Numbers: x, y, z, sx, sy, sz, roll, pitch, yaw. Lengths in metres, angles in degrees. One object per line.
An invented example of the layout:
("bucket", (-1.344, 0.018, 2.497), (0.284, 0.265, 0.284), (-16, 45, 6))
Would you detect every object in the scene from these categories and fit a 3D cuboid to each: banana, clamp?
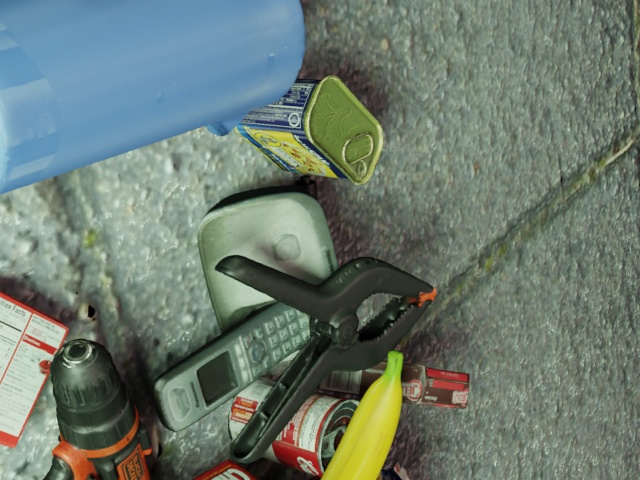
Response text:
("banana", (0.017, 0.179, 0.822), (0.197, 0.037, 0.069), (-60, 145, -27))
("clamp", (0.006, 0.077, 0.828), (0.209, 0.036, 0.164), (-10, 112, -38))

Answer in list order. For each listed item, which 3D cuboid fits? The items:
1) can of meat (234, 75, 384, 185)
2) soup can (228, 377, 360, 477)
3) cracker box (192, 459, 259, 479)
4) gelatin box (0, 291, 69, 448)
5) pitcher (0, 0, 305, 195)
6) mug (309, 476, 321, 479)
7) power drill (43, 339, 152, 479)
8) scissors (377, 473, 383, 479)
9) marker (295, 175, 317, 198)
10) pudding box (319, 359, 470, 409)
("can of meat", (-0.010, -0.090, 0.865), (0.102, 0.084, 0.057), (39, 66, -49))
("soup can", (-0.019, 0.156, 0.891), (0.068, 0.102, 0.068), (-15, 109, -51))
("cracker box", (-0.116, 0.285, 0.771), (0.163, 0.072, 0.214), (-20, 130, -52))
("gelatin box", (-0.211, 0.079, 0.683), (0.073, 0.030, 0.089), (38, 69, -48))
("pitcher", (-0.134, -0.124, 0.663), (0.242, 0.145, 0.149), (-30, 89, -43))
("mug", (0.017, 0.243, 0.871), (0.117, 0.082, 0.093), (-18, 106, -47))
("power drill", (-0.184, 0.172, 0.684), (0.187, 0.057, 0.184), (-47, 149, -33))
("scissors", (-0.010, 0.227, 0.916), (0.201, 0.016, 0.096), (-19, 109, -49))
("marker", (-0.006, 0.001, 0.944), (0.020, 0.020, 0.121), (-29, 119, -46))
("pudding box", (0.070, 0.132, 0.994), (0.089, 0.114, 0.039), (19, 79, -53))
